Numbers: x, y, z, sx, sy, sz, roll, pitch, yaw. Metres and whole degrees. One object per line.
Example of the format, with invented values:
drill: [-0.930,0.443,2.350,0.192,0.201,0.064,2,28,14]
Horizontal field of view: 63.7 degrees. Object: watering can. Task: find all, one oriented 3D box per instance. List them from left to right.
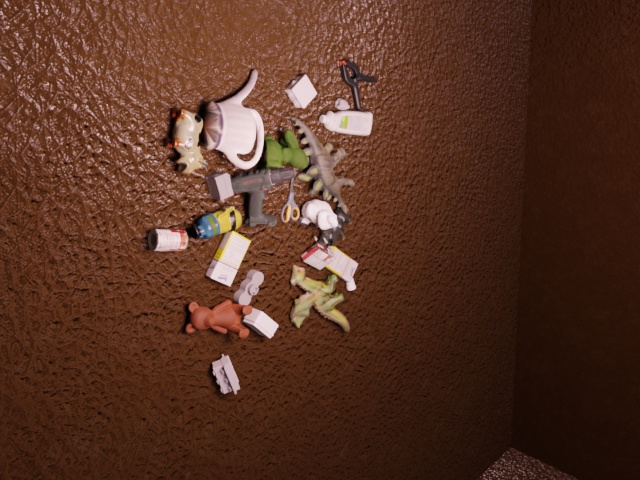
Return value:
watering can: [-0.282,-0.407,1.692,0.224,0.103,0.349,1,84,-44]

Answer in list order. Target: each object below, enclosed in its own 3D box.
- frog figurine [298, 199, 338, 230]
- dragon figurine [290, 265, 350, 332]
frog figurine: [0.006,-0.099,1.963,0.136,0.159,0.124,28,74,-22]
dragon figurine: [-0.018,0.267,2.088,0.244,0.123,0.403,-26,114,-19]
